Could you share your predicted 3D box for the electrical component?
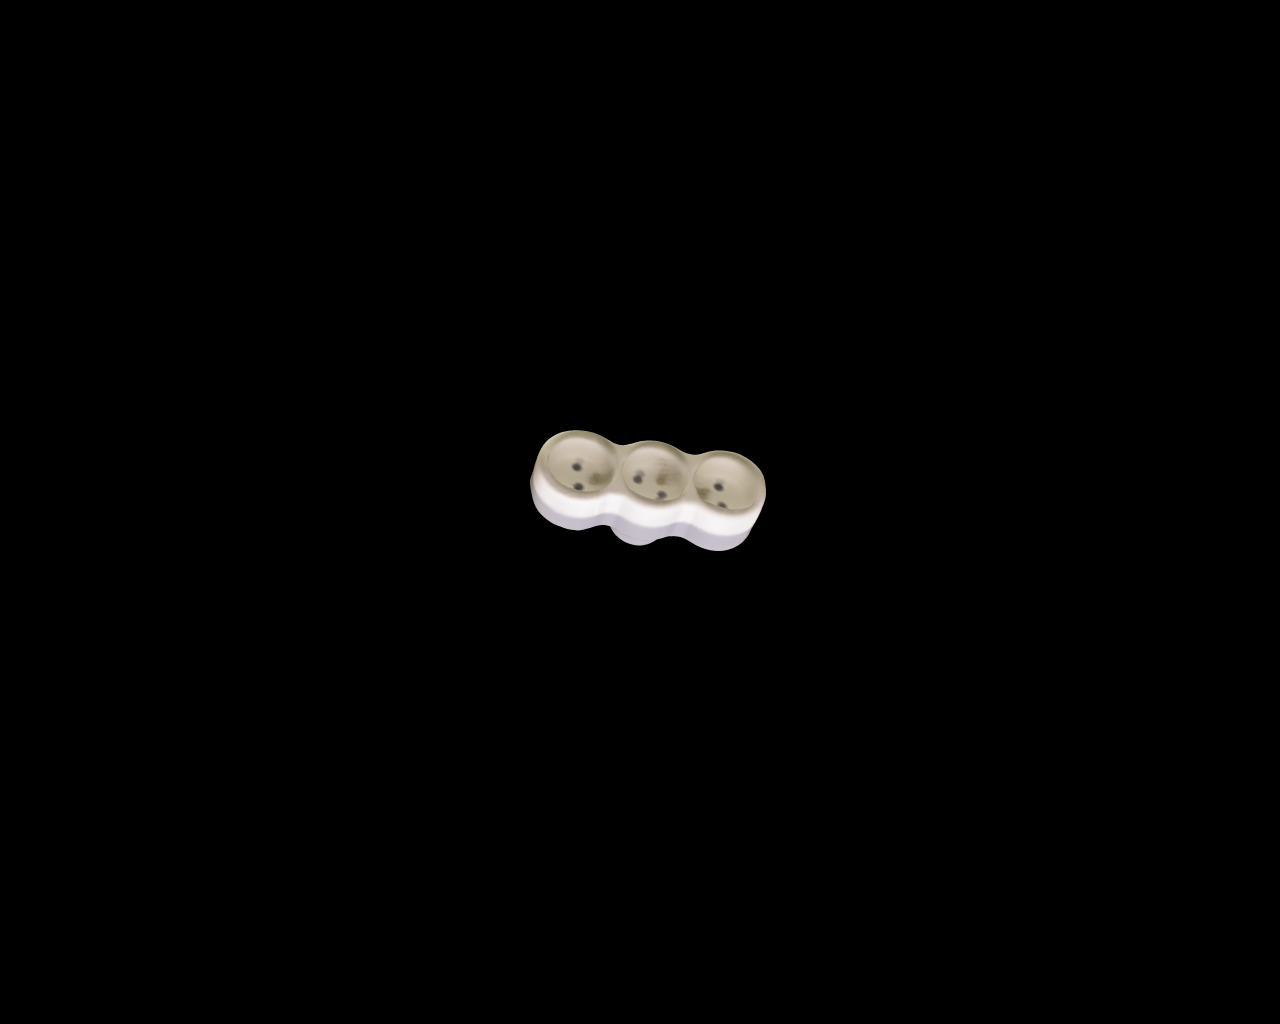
[{"bbox_3d":[0.001,-0.003,0.650,0.138,0.052,0.073,8,-35,-11],"label":"electrical component"}]
